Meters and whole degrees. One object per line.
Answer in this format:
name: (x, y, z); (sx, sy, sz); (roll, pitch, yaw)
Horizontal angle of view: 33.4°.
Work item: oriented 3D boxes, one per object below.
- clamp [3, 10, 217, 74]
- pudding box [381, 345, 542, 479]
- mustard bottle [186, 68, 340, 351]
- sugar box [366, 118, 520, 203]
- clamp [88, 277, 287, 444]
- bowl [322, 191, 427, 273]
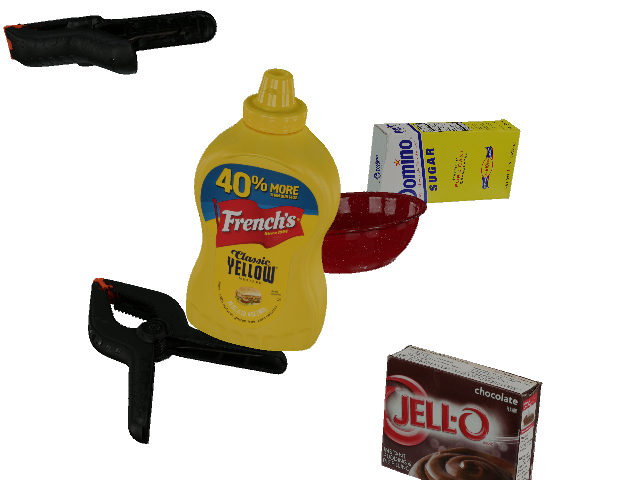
clamp: (-0.169, -0.158, 0.833); (0.172, 0.039, 0.120); (12, 23, 34)
pudding box: (0.101, 0.134, 0.781); (0.114, 0.090, 0.039); (12, 19, 31)
mustard bottle: (-0.036, -0.021, 0.710); (0.096, 0.192, 0.058); (13, 28, 10)
sugar box: (0.147, -0.093, 1.277); (0.176, 0.093, 0.048); (-6, 27, -21)
clamp: (-0.143, 0.094, 0.999); (0.164, 0.036, 0.210); (-18, 40, -30)
bowl: (0.029, -0.006, 1.079); (0.162, 0.055, 0.162); (-5, 15, 1)
